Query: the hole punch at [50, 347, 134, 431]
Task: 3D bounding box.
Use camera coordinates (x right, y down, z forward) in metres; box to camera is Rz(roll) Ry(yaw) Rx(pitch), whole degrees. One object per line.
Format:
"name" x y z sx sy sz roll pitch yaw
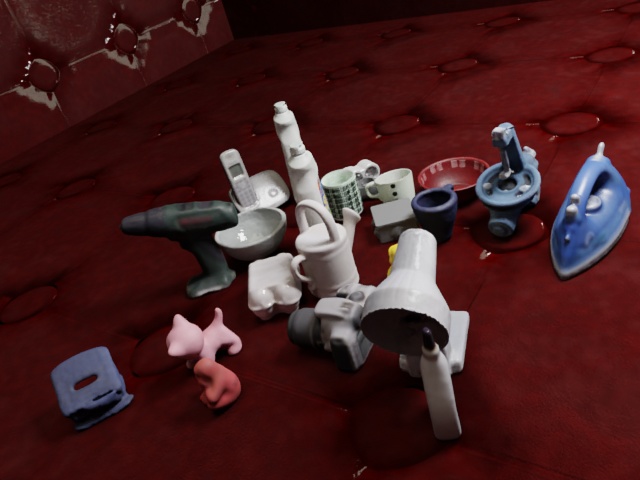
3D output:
"hole punch" -0.392 0.252 0.983 0.109 0.091 0.100 -27 32 -16

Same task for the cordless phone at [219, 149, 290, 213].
"cordless phone" -0.167 -0.153 1.433 0.148 0.185 0.093 -33 34 -24

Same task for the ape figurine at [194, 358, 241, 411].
"ape figurine" -0.173 0.226 0.918 0.076 0.092 0.077 -14 31 4

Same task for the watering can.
"watering can" 0.008 0.003 1.087 0.100 0.194 0.173 1 35 27

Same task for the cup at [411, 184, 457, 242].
"cup" 0.243 -0.053 1.161 0.091 0.095 0.118 12 41 39

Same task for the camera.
"camera" 0.021 0.133 0.964 0.136 0.101 0.143 1 35 27

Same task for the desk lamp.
"desk lamp" 0.144 0.105 0.839 0.117 0.214 0.203 -3 34 22

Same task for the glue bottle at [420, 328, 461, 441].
"glue bottle" 0.153 0.181 0.753 0.037 0.173 0.078 -12 31 9

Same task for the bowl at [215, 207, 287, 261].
"bowl" -0.146 -0.003 1.289 0.167 0.075 0.167 -12 31 8

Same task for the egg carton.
"egg carton" -0.088 0.088 1.120 0.107 0.069 0.150 -16 31 1

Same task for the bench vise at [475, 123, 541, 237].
"bench vise" 0.367 -0.144 1.126 0.121 0.220 0.207 -4 33 21

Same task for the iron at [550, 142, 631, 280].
"iron" 0.471 -0.059 1.017 0.118 0.142 0.259 9 40 37

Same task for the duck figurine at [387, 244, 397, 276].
"duck figurine" 0.156 0.049 1.050 0.077 0.086 0.104 -22 31 -8

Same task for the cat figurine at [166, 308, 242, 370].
"cat figurine" -0.212 0.172 0.998 0.067 0.118 0.128 17 44 43

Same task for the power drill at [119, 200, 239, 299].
"power drill" -0.269 0.014 1.191 0.229 0.209 0.075 -19 31 -3
